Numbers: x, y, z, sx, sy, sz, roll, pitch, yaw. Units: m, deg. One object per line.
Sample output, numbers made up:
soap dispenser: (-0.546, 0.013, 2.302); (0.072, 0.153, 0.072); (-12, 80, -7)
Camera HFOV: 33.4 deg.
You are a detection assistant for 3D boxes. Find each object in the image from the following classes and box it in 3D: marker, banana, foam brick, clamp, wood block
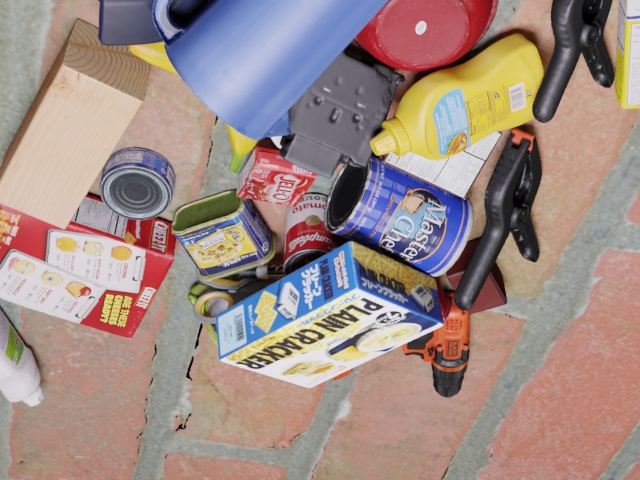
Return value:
marker: (-0.044, 0.038, 1.291); (0.121, 0.020, 0.020); (0, 134, 14)
banana: (-0.120, -0.158, 1.138); (0.069, 0.037, 0.197); (-49, 124, -15)
foam brick: (0.193, 0.045, 1.328); (0.051, 0.053, 0.078); (-21, 128, 18)
clamp: (0.211, -0.025, 1.222); (0.036, 0.164, 0.210); (26, 134, 32)
clamp: (0.269, -0.210, 1.084); (0.039, 0.120, 0.171); (29, 128, 34)
wood block: (-0.269, -0.121, 1.153); (0.090, 0.090, 0.206); (24, 128, -21)

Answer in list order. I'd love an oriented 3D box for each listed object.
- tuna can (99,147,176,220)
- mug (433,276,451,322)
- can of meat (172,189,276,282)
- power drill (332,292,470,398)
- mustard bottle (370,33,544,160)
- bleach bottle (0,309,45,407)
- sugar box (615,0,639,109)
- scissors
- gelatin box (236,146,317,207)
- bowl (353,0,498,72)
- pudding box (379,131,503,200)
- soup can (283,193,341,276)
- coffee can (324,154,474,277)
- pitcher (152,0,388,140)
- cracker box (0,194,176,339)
tuna can: (-0.213, -0.064, 1.243); (0.086, 0.033, 0.086); (0, 133, 0)
mug: (0.113, 0.065, 1.309); (0.093, 0.117, 0.081); (-30, 127, -11)
can of meat: (-0.116, -0.007, 1.281); (0.102, 0.057, 0.084); (-17, 129, 16)
power drill: (0.106, 0.146, 1.421); (0.187, 0.057, 0.184); (-3, 130, 0)
mustard bottle: (0.139, -0.135, 1.108); (0.191, 0.058, 0.096); (-26, 135, -10)
bleach bottle: (-0.432, 0.136, 1.385); (0.068, 0.102, 0.250); (-17, 130, 10)
sugar box: (0.352, -0.220, 1.085); (0.093, 0.048, 0.176); (-5, 129, 5)
scissors: (-0.071, 0.075, 1.300); (0.202, 0.096, 0.016); (17, 159, 24)
gelatin box: (-0.049, -0.071, 1.213); (0.073, 0.030, 0.089); (10, 157, -16)
bowl: (0.102, -0.226, 1.075); (0.162, 0.055, 0.162); (0, 132, 0)
pudding box: (0.131, -0.107, 1.178); (0.113, 0.039, 0.090); (24, 107, -18)
soup can: (-0.008, 0.002, 1.255); (0.068, 0.102, 0.068); (0, 133, 0)
coffee can: (0.090, -0.030, 1.225); (0.140, 0.103, 0.103); (23, 129, -19)
pitcher: (-0.029, -0.226, 1.004); (0.243, 0.145, 0.149); (-43, 157, 15)
cracker box: (-0.301, 0.019, 1.297); (0.213, 0.072, 0.164); (19, 131, -17)
